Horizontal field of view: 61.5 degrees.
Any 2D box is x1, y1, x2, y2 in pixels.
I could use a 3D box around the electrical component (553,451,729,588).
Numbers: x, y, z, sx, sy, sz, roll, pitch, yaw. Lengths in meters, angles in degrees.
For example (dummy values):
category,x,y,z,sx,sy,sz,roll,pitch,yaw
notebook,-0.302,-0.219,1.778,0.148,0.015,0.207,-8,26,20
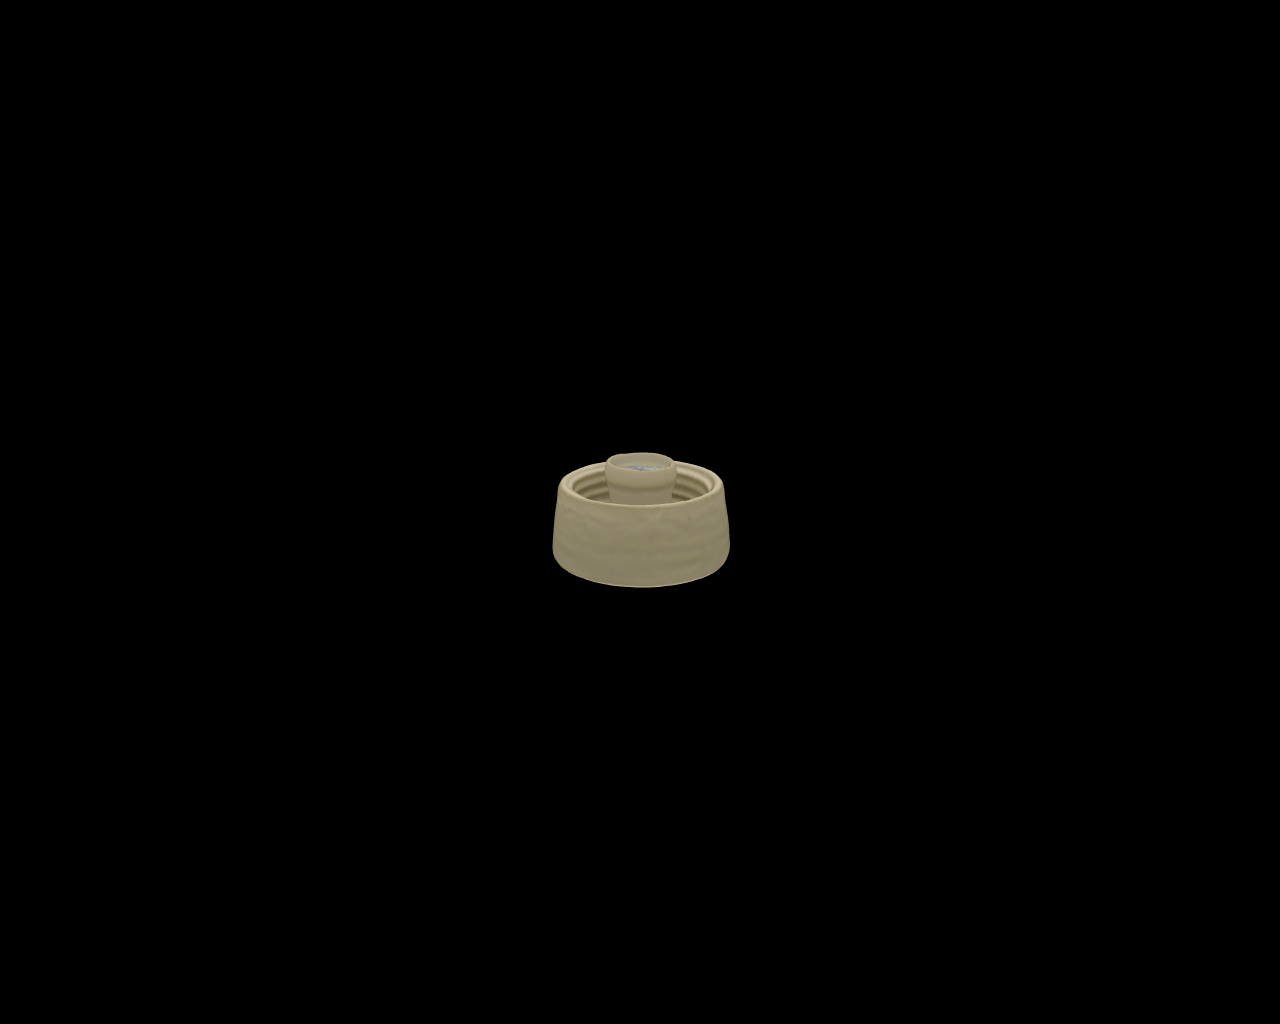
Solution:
category,x,y,z,sx,sy,sz,roll,pitch,yaw
electrical component,0.001,-0.003,0.650,0.108,0.060,0.108,0,19,0
